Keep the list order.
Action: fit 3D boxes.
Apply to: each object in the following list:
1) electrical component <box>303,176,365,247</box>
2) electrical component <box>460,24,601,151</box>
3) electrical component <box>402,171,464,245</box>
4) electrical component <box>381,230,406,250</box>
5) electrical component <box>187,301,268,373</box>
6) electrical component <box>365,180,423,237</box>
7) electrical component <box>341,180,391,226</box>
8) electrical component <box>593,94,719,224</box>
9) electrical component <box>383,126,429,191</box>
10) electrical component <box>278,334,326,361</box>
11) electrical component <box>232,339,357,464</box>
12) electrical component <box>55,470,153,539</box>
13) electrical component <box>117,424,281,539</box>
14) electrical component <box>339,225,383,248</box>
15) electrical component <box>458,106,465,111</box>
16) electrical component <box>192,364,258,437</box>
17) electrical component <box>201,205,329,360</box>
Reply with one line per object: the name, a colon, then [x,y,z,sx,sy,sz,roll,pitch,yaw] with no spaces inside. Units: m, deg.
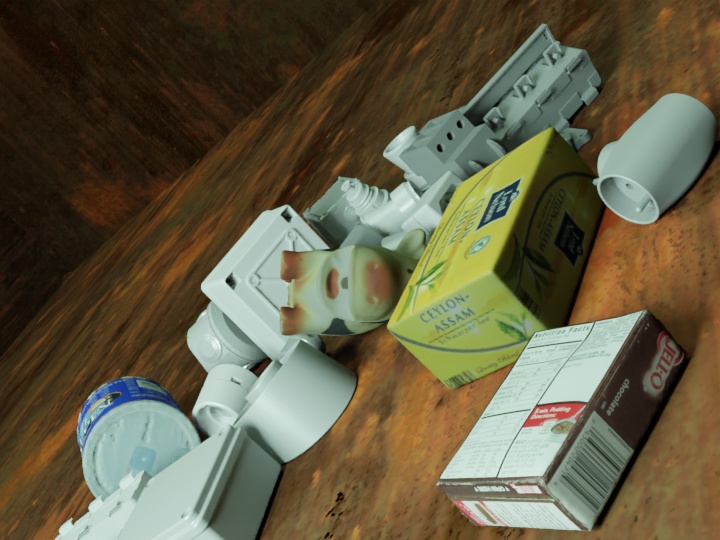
electrical component: [-0.011,-0.056,1.133,0.061,0.061,0.096,-46,15,-5]
electrical component: [0.148,-0.142,0.941,0.121,0.078,0.063,-48,37,-11]
electrical component: [0.066,-0.027,0.849,0.077,0.066,0.047,-41,10,52]
electrical component: [0.057,-0.025,0.917,0.065,0.044,0.044,-33,18,20]
electrical component: [-0.130,0.068,1.084,0.051,0.080,0.080,-43,14,27]
electrical component: [0.039,-0.053,1.027,0.055,0.045,0.045,-40,16,13]
electrical component: [0.014,-0.063,1.070,0.040,0.078,0.040,-38,33,30]
electrical component: [0.182,-0.069,0.701,0.077,0.043,0.079,-50,16,-20]
electrical component: [0.059,-0.116,1.123,0.045,0.055,0.045,-41,15,14]
electrical component: [-0.057,0.083,0.939,0.035,0.035,0.061,-22,29,55]
electrical component: [-0.055,0.106,0.862,0.099,0.064,0.099,-52,3,4]
electrical component: [-0.202,0.223,0.889,0.121,0.063,0.078,-38,16,22]
electrical component: [-0.123,0.185,0.796,0.109,0.056,0.108,-37,17,27]
electrical component: [0.000,0.000,0.987,0.077,0.044,0.079,-54,20,-19]
electrical component: [0.101,-0.139,1.095,0.055,0.045,0.045,-25,25,51]
electrical component: [-0.119,0.120,0.966,0.055,0.055,0.047,-33,22,37]
electrical component: [-0.076,0.013,1.034,0.108,0.108,0.056,-52,20,-27]
